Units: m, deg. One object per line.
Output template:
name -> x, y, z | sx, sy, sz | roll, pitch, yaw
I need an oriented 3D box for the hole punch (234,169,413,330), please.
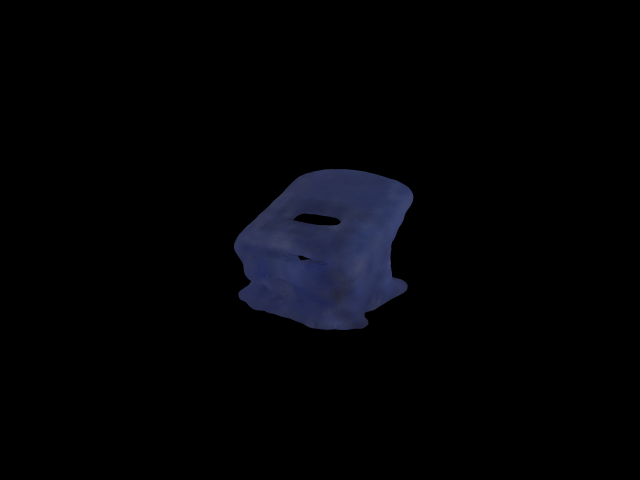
hole punch -> 0.004, 0.001, 0.400 | 0.108, 0.091, 0.101 | 11, 19, 34
